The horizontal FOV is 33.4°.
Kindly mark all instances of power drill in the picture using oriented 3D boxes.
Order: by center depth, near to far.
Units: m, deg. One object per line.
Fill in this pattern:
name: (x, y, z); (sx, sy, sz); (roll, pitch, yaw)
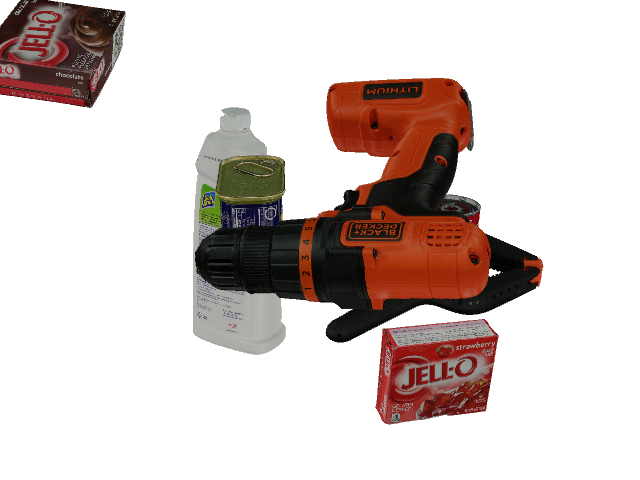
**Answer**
power drill: (0.024, -0.032, 0.703); (0.184, 0.057, 0.187); (2, 43, 14)

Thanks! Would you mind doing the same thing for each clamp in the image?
clamp: (0.104, 0.037, 1.016); (0.210, 0.164, 0.036); (6, -40, 9)

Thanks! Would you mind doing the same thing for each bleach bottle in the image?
bleach bottle: (-0.084, -0.012, 1.117); (0.103, 0.251, 0.068); (13, 23, 25)

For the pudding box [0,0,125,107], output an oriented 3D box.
pudding box: (-0.215, -0.154, 0.865); (0.090, 0.039, 0.113); (9, 35, 0)

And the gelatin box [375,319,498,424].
gelatin box: (0.090, 0.103, 0.837); (0.089, 0.073, 0.030); (-5, 29, -16)

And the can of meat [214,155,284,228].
can of meat: (-0.058, -0.017, 0.916); (0.057, 0.084, 0.102); (-2, 24, -2)

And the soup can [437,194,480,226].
soup can: (0.149, 0.005, 1.248); (0.068, 0.102, 0.068); (2, 22, -1)
